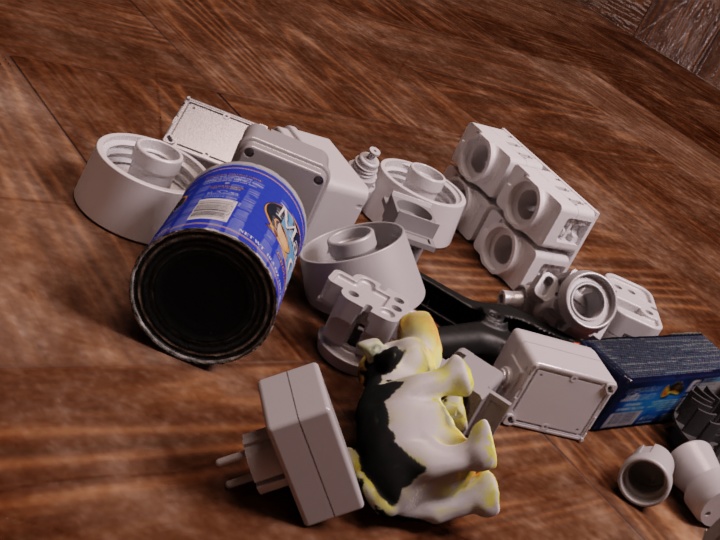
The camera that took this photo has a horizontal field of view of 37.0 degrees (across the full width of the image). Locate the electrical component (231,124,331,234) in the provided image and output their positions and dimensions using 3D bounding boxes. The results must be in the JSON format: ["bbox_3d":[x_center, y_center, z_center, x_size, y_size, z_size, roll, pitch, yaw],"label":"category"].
[{"bbox_3d":[-0.078,-0.052,0.880,0.078,0.113,0.057,21,21,-10],"label":"electrical component"}]

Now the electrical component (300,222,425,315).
[{"bbox_3d":[0.000,0.000,0.899,0.099,0.064,0.099,-12,20,5],"label":"electrical component"}]

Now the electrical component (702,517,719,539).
[{"bbox_3d":[0.263,0.204,0.750,0.042,0.081,0.063,30,46,9],"label":"electrical component"}]

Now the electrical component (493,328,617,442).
[{"bbox_3d":[0.147,0.090,0.874,0.096,0.061,0.061,15,26,-22],"label":"electrical component"}]

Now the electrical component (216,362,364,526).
[{"bbox_3d":[-0.047,0.110,0.641,0.076,0.083,0.047,-18,33,-2],"label":"electrical component"}]

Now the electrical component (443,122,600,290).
[{"bbox_3d":[0.157,-0.068,1.151,0.060,0.105,0.186,8,29,-34],"label":"electrical component"}]

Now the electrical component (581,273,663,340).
[{"bbox_3d":[0.255,0.053,1.058,0.054,0.059,0.095,24,24,-4],"label":"electrical component"}]

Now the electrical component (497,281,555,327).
[{"bbox_3d":[0.163,0.032,1.032,0.062,0.048,0.048,9,28,-19],"label":"electrical component"}]

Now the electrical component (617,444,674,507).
[{"bbox_3d":[0.225,0.159,0.841,0.040,0.040,0.046,33,20,15],"label":"electrical component"}]

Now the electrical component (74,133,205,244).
[{"bbox_3d":[-0.175,-0.074,0.891,0.108,0.060,0.108,21,24,-10],"label":"electrical component"}]

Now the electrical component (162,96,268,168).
[{"bbox_3d":[-0.128,-0.102,0.980,0.096,0.061,0.061,21,54,-1],"label":"electrical component"}]

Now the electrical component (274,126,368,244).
[{"bbox_3d":[-0.051,-0.075,0.996,0.057,0.078,0.113,12,27,-34],"label":"electrical component"}]

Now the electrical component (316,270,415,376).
[{"bbox_3d":[0.001,0.044,0.830,0.078,0.057,0.058,28,24,6],"label":"electrical component"}]

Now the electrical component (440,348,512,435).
[{"bbox_3d":[0.076,0.093,0.825,0.081,0.042,0.064,33,24,15],"label":"electrical component"}]

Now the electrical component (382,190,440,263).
[{"bbox_3d":[0.040,-0.033,1.017,0.042,0.063,0.081,17,25,-16],"label":"electrical component"}]

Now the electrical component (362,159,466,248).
[{"bbox_3d":[0.059,-0.077,1.128,0.108,0.060,0.108,21,24,-10],"label":"electrical component"}]

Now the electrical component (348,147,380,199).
[{"bbox_3d":[-0.003,-0.092,1.085,0.040,0.078,0.040,20,39,-18],"label":"electrical component"}]

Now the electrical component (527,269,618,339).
[{"bbox_3d":[0.200,0.032,0.987,0.078,0.058,0.057,37,-17,-8],"label":"electrical component"}]

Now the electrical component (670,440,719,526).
[{"bbox_3d":[0.275,0.170,0.858,0.045,0.045,0.055,13,28,-27],"label":"electrical component"}]
